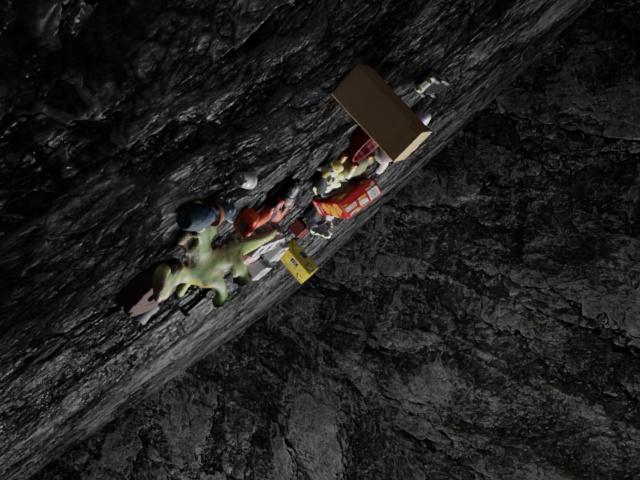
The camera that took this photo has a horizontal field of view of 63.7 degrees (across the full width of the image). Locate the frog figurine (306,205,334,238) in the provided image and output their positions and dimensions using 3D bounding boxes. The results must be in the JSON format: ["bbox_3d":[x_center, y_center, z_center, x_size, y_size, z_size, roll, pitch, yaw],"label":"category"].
[{"bbox_3d":[0.006,-0.100,1.980,0.122,0.163,0.134,-10,-38,14],"label":"frog figurine"}]

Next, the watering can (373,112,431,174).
[{"bbox_3d":[0.270,-0.331,1.873,0.227,0.105,0.341,-29,-14,-49],"label":"watering can"}]

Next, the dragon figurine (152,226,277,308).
[{"bbox_3d":[-0.246,0.019,1.243,0.123,0.237,0.418,27,51,21],"label":"dragon figurine"}]
